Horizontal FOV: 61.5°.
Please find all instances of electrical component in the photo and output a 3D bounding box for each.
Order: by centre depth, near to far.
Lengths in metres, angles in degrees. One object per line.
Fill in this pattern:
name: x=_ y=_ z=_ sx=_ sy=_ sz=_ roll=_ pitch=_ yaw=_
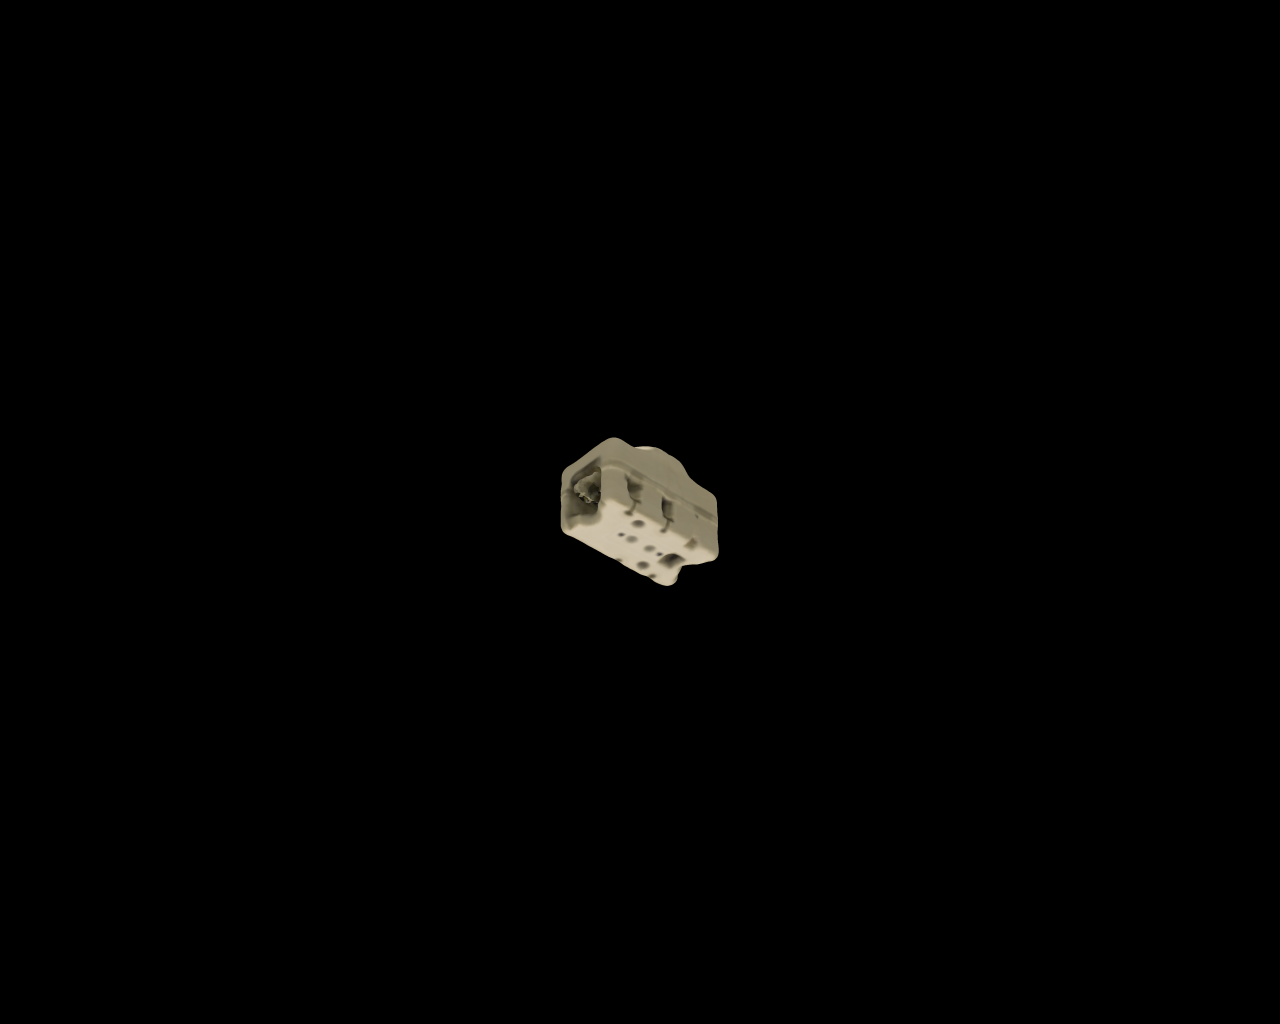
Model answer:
electrical component: x=0.001 y=-0.003 z=0.650 sx=0.089 sy=0.056 sz=0.050 roll=29 pitch=-46 yaw=-33
